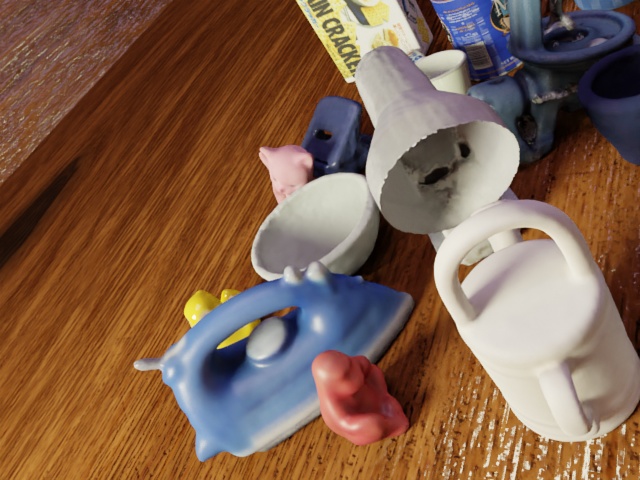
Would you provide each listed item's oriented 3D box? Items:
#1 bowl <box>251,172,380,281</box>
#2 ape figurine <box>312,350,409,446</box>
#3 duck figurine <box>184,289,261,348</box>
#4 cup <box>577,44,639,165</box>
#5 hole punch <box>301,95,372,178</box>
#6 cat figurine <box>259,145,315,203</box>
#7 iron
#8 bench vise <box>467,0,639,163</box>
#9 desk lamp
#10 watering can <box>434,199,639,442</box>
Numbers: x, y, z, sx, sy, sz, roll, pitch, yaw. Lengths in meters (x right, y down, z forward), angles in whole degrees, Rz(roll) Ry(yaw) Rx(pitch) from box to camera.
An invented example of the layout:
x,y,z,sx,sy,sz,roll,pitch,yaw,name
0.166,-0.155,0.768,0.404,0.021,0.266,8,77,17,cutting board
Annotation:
x,y,z,sx,sy,sz,roll,pitch,yaw,name
0.006,0.002,0.675,0.167,0.075,0.167,-25,37,20,bowl
0.026,0.130,0.495,0.076,0.092,0.078,-14,42,33,ape figurine
-0.122,0.093,0.681,0.077,0.086,0.104,-20,38,26,duck figurine
0.302,-0.114,0.514,0.092,0.095,0.117,-48,35,-13,cup
0.021,-0.141,0.812,0.101,0.091,0.108,-47,35,-12,hole punch
-0.044,-0.095,0.797,0.067,0.118,0.127,-46,35,-9,cat figurine
-0.044,0.093,0.558,0.258,0.142,0.118,-37,34,4,iron
0.219,-0.195,0.573,0.207,0.220,0.121,-44,34,-7,bench vise
0.109,-0.071,0.538,0.118,0.214,0.203,-31,35,12,desk lamp
0.141,0.044,0.394,0.101,0.195,0.172,-38,34,2,watering can
